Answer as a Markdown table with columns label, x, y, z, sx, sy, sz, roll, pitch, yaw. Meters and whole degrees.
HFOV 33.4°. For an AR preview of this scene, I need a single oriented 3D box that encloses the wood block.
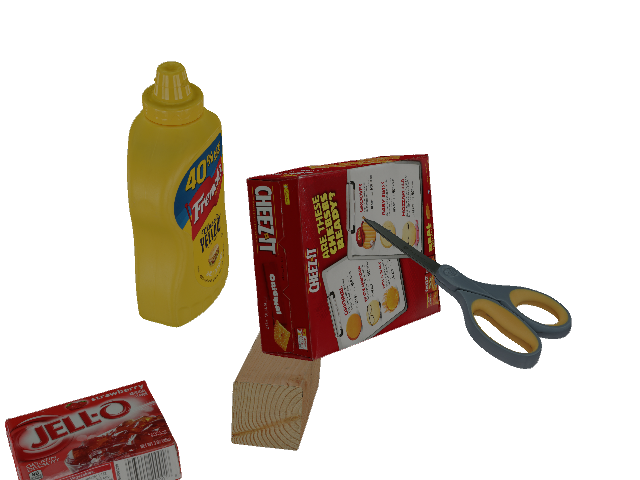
| label | x | y | z | sx | sy | sz | roll | pitch | yaw |
| --- | --- | --- | --- | --- | --- | --- | --- | --- | --- |
| wood block | -0.056 | 0.196 | 1.450 | 0.091 | 0.090 | 0.206 | 5 | 16 | 6 |

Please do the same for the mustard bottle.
| label | x | y | z | sx | sy | sz | roll | pitch | yaw |
| --- | --- | --- | --- | --- | --- | --- | --- | --- | --- |
| mustard bottle | -0.101 | -0.038 | 0.756 | 0.058 | 0.192 | 0.096 | 15 | 39 | 17 |

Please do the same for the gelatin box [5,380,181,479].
| label | x | y | z | sx | sy | sz | roll | pitch | yaw |
| --- | --- | --- | --- | --- | --- | --- | --- | --- | --- |
| gelatin box | -0.135 | 0.122 | 0.627 | 0.089 | 0.030 | 0.073 | -14 | 27 | -19 |

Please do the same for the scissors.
| label | x | y | z | sx | sy | sz | roll | pitch | yaw |
| --- | --- | --- | --- | --- | --- | --- | --- | --- | --- |
| scissors | 0.124 | 0.031 | 0.866 | 0.096 | 0.016 | 0.202 | -10 | 39 | -27 |

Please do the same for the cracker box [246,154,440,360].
| label | x | y | z | sx | sy | sz | roll | pitch | yaw |
| --- | --- | --- | --- | --- | --- | --- | --- | --- | --- |
| cracker box | 0.027 | 0.008 | 1.014 | 0.072 | 0.164 | 0.213 | 1 | 9 | 38 |
